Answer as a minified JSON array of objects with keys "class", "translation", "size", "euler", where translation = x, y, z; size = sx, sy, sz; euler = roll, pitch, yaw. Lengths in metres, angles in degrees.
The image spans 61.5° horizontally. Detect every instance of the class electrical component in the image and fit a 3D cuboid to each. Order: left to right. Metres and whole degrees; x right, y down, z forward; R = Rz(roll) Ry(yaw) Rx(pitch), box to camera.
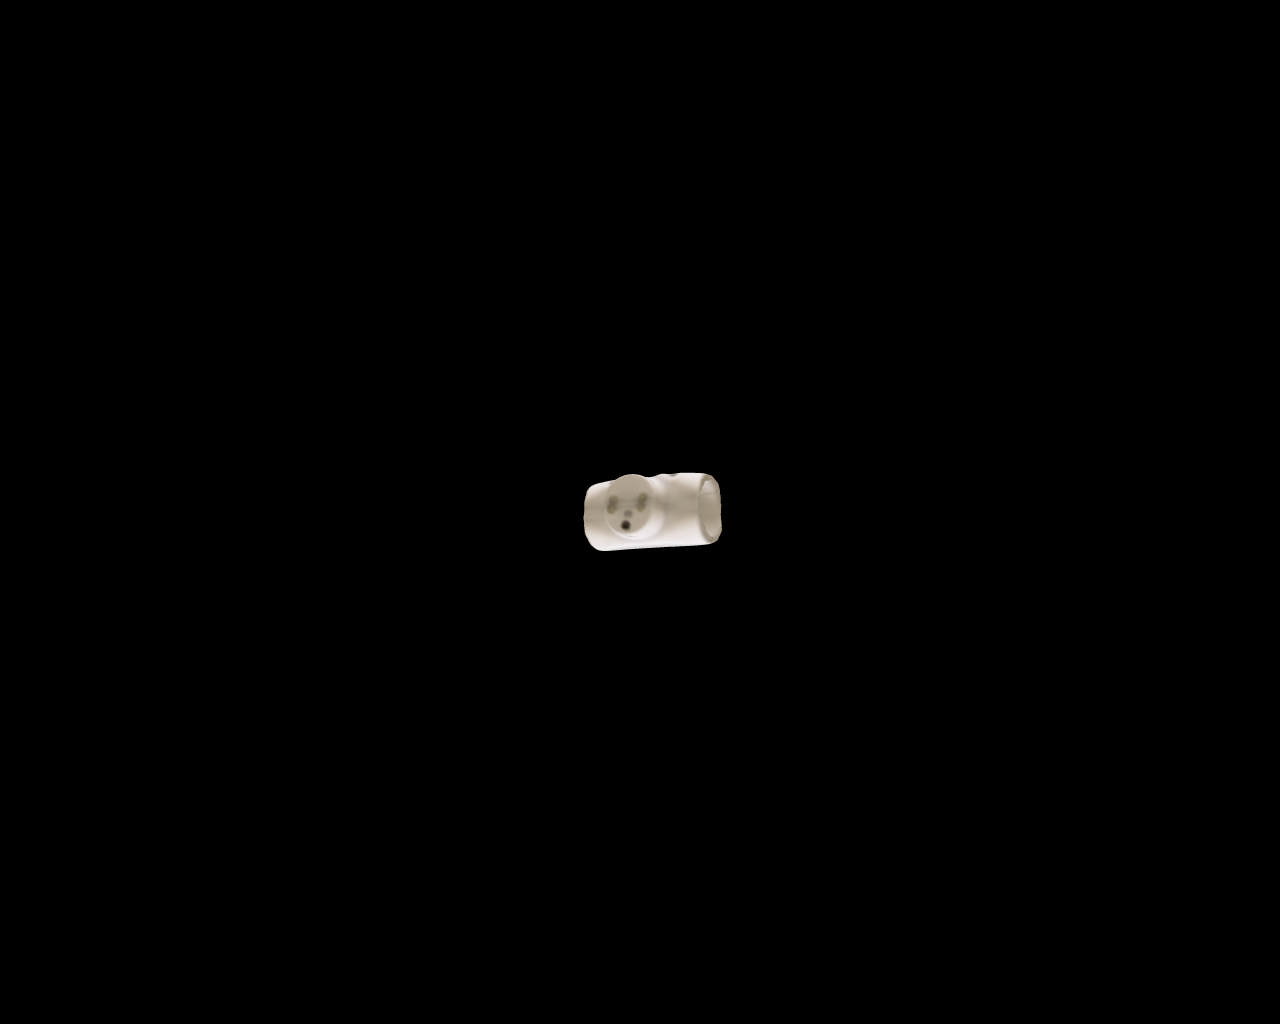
[{"class":"electrical component","translation":[0.001,-0.003,0.650],"size":[0.077,0.044,0.079],"euler":[-5,-11,24]}]
